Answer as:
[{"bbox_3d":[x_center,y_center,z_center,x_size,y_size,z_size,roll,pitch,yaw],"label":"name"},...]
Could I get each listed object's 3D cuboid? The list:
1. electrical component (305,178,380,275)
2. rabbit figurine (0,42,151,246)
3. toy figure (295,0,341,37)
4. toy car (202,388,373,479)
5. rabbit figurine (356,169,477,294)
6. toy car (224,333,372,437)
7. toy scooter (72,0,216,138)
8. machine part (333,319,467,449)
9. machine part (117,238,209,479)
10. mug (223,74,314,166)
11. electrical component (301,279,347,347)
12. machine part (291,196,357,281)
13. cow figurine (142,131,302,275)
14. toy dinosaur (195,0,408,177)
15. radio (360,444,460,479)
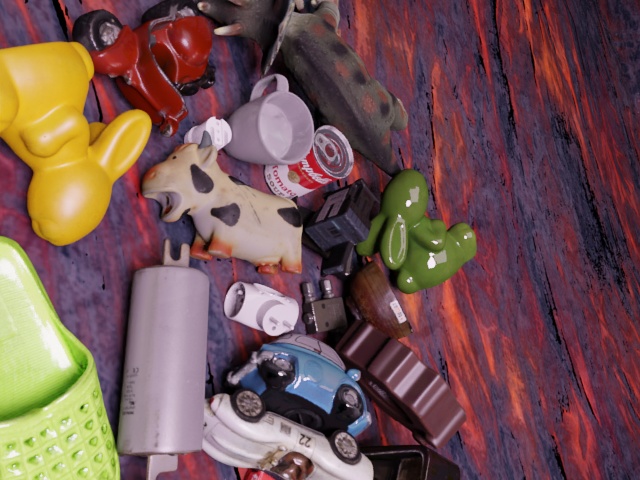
[{"bbox_3d":[0.023,-0.016,0.673,0.047,0.075,0.119,48,49,-24],"label":"electrical component"},{"bbox_3d":[-0.243,-0.084,0.490,0.162,0.122,0.173,-35,115,-54],"label":"rabbit figurine"},{"bbox_3d":[-0.002,-0.329,0.819,0.064,0.058,0.154,-13,86,-6],"label":"toy figure"},{"bbox_3d":[-0.039,0.216,0.557,0.201,0.073,0.056,28,35,-15],"label":"toy car"},{"bbox_3d":[0.127,-0.017,0.797,0.159,0.121,0.170,-35,118,-22],"label":"rabbit figurine"},{"bbox_3d":[-0.023,0.162,0.614,0.161,0.109,0.103,35,32,-17],"label":"toy car"},{"bbox_3d":[-0.170,-0.188,0.590,0.135,0.075,0.184,62,36,-15],"label":"toy scooter"},{"bbox_3d":[0.092,0.175,0.658,0.056,0.179,0.179,-45,110,-16],"label":"machine part"},{"bbox_3d":[-0.147,0.114,0.512,0.079,0.079,0.243,17,63,-39],"label":"machine part"},{"bbox_3d":[-0.072,-0.139,0.644,0.081,0.107,0.109,-1,89,-43],"label":"mug"},{"bbox_3d":[0.005,0.099,0.705,0.063,0.021,0.094,-6,81,-44],"label":"electrical component"},{"bbox_3d":[-0.001,-0.002,0.723,0.138,0.039,0.084,35,60,-33],"label":"machine part"},{"bbox_3d":[-0.104,-0.038,0.605,0.195,0.085,0.127,19,70,-36],"label":"cow figurine"},{"bbox_3d":[0.022,-0.200,0.713,0.404,0.131,0.192,46,30,-13],"label":"toy dinosaur"},{"bbox_3d":[0.075,0.355,0.609,0.073,0.131,0.229,38,53,-28],"label":"radio"}]
